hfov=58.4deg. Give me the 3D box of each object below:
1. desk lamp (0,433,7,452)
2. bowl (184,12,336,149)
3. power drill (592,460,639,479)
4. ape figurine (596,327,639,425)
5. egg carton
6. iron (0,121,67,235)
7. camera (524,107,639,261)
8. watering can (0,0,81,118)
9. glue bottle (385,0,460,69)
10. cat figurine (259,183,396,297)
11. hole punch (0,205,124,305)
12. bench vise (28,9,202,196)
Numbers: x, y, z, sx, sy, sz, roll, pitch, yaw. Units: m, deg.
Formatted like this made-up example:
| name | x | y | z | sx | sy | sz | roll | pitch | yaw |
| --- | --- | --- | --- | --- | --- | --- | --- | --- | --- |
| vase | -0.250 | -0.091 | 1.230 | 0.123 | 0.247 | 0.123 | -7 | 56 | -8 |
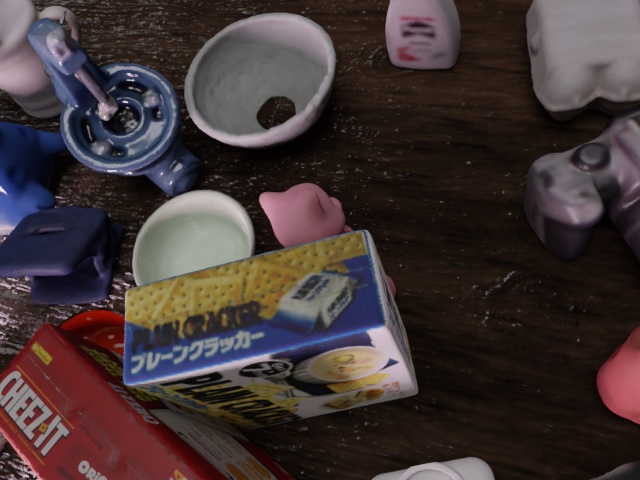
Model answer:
| name | x | y | z | sx | sy | sz | roll | pitch | yaw |
| --- | --- | --- | --- | --- | --- | --- | --- | --- | --- |
| desk lamp | -0.416 | 0.209 | 0.465 | 0.117 | 0.214 | 0.203 | 25 | 74 | 23 |
| bowl | -0.057 | -0.160 | 0.624 | 0.167 | 0.075 | 0.167 | -5 | 65 | 12 |
| power drill | 0.203 | 0.168 | 0.330 | 0.229 | 0.209 | 0.075 | -25 | 62 | 2 |
| ape figurine | 0.247 | 0.098 | 0.418 | 0.076 | 0.092 | 0.078 | -3 | 65 | 13 |
| egg carton | 0.259 | -0.189 | 0.560 | 0.107 | 0.069 | 0.150 | -4 | 65 | 12 |
| iron | -0.427 | -0.081 | 0.643 | 0.258 | 0.142 | 0.118 | -6 | 64 | 12 |
| camera | 0.261 | -0.027 | 0.467 | 0.143 | 0.101 | 0.136 | -23 | 62 | 3 |
| watering can | -0.375 | -0.235 | 0.671 | 0.173 | 0.194 | 0.100 | -39 | 62 | -5 |
| glue bottle | 0.098 | -0.239 | 0.565 | 0.078 | 0.173 | 0.037 | 4 | 67 | 16 |
| cat figurine | 0.005 | 0.002 | 0.509 | 0.067 | 0.118 | 0.127 | -37 | 62 | -4 |
| hole punch | -0.274 | 0.008 | 0.592 | 0.108 | 0.091 | 0.101 | -4 | 65 | 13 |
| bench vise | -0.238 | -0.143 | 0.579 | 0.206 | 0.220 | 0.121 | 18 | 71 | 21 |
